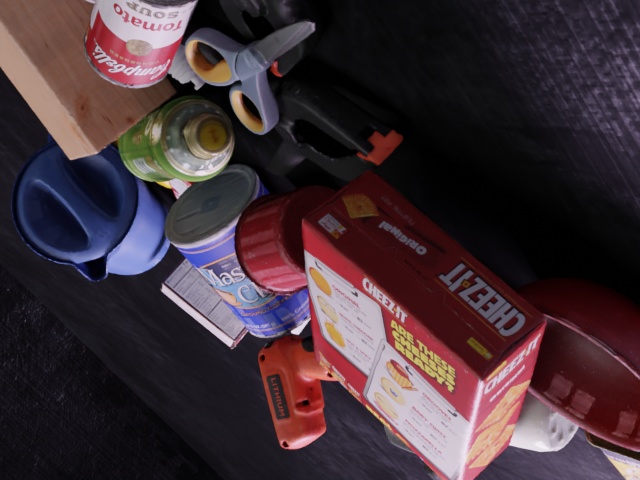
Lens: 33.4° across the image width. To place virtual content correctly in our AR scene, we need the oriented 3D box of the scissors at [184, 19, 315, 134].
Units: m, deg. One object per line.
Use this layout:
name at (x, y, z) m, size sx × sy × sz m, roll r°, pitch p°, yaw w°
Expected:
scissors at (-0.034, -0.106, 0.709) m, size 0.202 × 0.016 × 0.096 m, roll 18°, pitch 147°, yaw 58°

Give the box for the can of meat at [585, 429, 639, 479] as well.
can of meat at (0.261, 0.161, 0.789) m, size 0.084 × 0.057 × 0.102 m, roll 48°, pitch 161°, yaw -27°

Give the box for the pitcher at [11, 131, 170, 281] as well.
pitcher at (-0.243, -0.036, 1.192) m, size 0.145 × 0.149 × 0.243 m, roll 27°, pitch 175°, yaw 7°

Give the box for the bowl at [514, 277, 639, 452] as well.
bowl at (0.188, 0.076, 0.739) m, size 0.162 × 0.055 × 0.162 m, roll 36°, pitch 161°, yaw 14°

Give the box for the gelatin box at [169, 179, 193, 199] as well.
gelatin box at (-0.120, -0.051, 1.100) m, size 0.073 × 0.030 × 0.089 m, roll 35°, pitch 164°, yaw 17°

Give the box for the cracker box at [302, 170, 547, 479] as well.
cracker box at (0.070, 0.072, 0.767) m, size 0.164 × 0.072 × 0.214 m, roll 42°, pitch 158°, yaw 24°

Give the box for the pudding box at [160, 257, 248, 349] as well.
pudding box at (-0.115, 0.056, 1.243) m, size 0.113 × 0.090 × 0.039 m, roll 39°, pitch 161°, yaw 5°

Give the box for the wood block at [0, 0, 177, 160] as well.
wood block at (-0.222, -0.177, 0.874) m, size 0.206 × 0.090 × 0.091 m, roll 55°, pitch 158°, yaw -16°

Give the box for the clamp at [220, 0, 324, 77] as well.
clamp at (-0.031, -0.160, 0.662) m, size 0.120 × 0.039 × 0.171 m, roll 36°, pitch 167°, yaw 35°

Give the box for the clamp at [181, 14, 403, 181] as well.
clamp at (-0.013, -0.084, 0.800) m, size 0.210 × 0.036 × 0.164 m, roll 29°, pitch 160°, yaw 43°

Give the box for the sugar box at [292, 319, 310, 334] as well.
sugar box at (-0.083, 0.034, 1.179) m, size 0.176 × 0.048 × 0.093 m, roll 36°, pitch 175°, yaw 6°

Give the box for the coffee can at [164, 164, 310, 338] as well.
coffee can at (-0.068, 0.011, 1.024) m, size 0.103 × 0.102 × 0.140 m, roll 17°, pitch 151°, yaw 50°

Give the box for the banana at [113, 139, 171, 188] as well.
banana at (-0.210, -0.116, 1.118) m, size 0.197 × 0.037 × 0.070 m, roll 46°, pitch 159°, yaw -17°

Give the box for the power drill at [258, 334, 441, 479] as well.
power drill at (0.040, 0.139, 0.962) m, size 0.188 × 0.057 × 0.184 m, roll -18°, pitch 82°, yaw 36°

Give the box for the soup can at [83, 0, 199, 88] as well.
soup can at (-0.126, -0.164, 0.759) m, size 0.068 × 0.068 × 0.102 m, roll 41°, pitch 147°, yaw 0°

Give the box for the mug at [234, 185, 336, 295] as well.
mug at (-0.006, 0.001, 0.923) m, size 0.117 × 0.093 × 0.082 m, roll 16°, pitch 166°, yaw -23°
